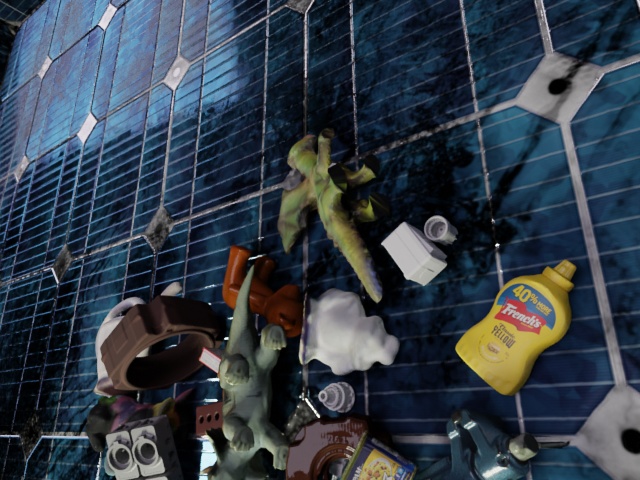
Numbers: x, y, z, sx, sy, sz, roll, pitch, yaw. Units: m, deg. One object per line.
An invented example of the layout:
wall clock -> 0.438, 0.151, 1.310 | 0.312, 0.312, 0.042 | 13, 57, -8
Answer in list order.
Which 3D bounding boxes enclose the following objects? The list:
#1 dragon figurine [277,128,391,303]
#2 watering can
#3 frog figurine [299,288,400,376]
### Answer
dragon figurine -> 0.003, -0.049, 0.973 | 0.239, 0.122, 0.419 | -36, 50, 45
watering can -> -0.426, 0.233, 1.180 | 0.343, 0.103, 0.229 | -26, 59, 35
frog figurine -> 0.051, 0.153, 0.852 | 0.159, 0.120, 0.140 | 6, 65, 4
